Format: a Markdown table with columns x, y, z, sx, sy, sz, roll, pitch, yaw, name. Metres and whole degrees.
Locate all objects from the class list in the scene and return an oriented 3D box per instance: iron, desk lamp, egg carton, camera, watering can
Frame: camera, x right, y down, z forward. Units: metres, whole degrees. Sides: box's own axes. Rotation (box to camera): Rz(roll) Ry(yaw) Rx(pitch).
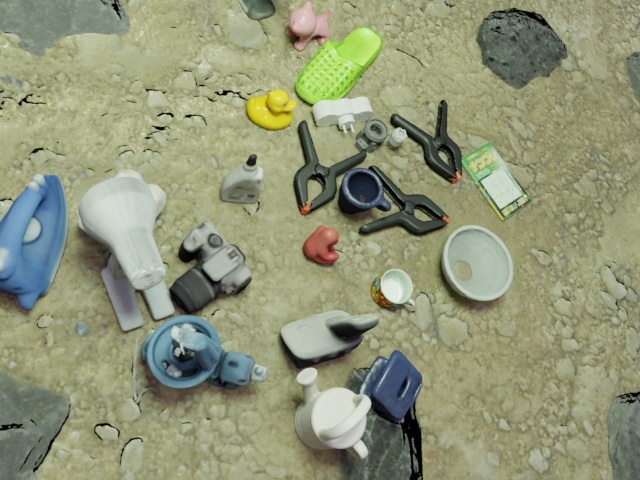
| x | y | z | sx | sy | sz | roll | pitch | yaw | name |
| --- | --- | --- | --- | --- | --- | --- | --- | --- | --- |
| -0.490 | -0.024 | 0.952 | 0.119 | 0.141 | 0.258 | 15 | 67 | -13 | iron |
| -0.311 | 0.025 | 0.955 | 0.118 | 0.213 | 0.203 | -20 | 78 | -24 | desk lamp |
| -0.358 | -0.054 | 1.048 | 0.107 | 0.069 | 0.150 | 33 | 64 | -5 | egg carton |
| -0.212 | 0.055 | 1.040 | 0.137 | 0.100 | 0.143 | -40 | 86 | -26 | camera |
| 0.022 | 0.300 | 0.977 | 0.173 | 0.193 | 0.101 | 32 | 64 | -5 | watering can |

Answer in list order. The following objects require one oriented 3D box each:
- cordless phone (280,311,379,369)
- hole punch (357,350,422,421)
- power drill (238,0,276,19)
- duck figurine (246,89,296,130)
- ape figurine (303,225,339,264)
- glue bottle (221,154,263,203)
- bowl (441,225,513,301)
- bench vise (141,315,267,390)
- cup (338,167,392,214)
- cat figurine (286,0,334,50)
| x | y | z | sx | sy | sz | roll | pitch | yaw | name |
| --- | --- | --- | --- | --- | --- | --- | --- | --- | --- |
| 0.018 | 0.165 | 1.030 | 0.148 | 0.184 | 0.094 | -16 | 76 | -23 | cordless phone |
| 0.143 | 0.275 | 1.084 | 0.101 | 0.091 | 0.109 | 36 | 64 | -3 | hole punch |
| -0.121 | -0.589 | 1.247 | 0.076 | 0.208 | 0.229 | -28 | 81 | -25 | power drill |
| -0.100 | -0.286 | 1.211 | 0.105 | 0.086 | 0.077 | 10 | 68 | -15 | duck figurine |
| 0.010 | 0.004 | 1.139 | 0.076 | 0.092 | 0.078 | 2 | 70 | -18 | ape figurine |
| -0.140 | -0.120 | 1.088 | 0.078 | 0.173 | 0.037 | 5 | 69 | -16 | glue bottle |
| 0.326 | 0.058 | 1.235 | 0.168 | 0.074 | 0.167 | 6 | 69 | -16 | bowl |
| -0.184 | 0.178 | 0.938 | 0.208 | 0.219 | 0.121 | 2 | 70 | -18 | bench vise |
| 0.087 | -0.085 | 1.196 | 0.118 | 0.094 | 0.092 | 33 | 64 | -5 | cup |
| -0.024 | -0.492 | 1.295 | 0.128 | 0.117 | 0.067 | -26 | 80 | -25 | cat figurine |
